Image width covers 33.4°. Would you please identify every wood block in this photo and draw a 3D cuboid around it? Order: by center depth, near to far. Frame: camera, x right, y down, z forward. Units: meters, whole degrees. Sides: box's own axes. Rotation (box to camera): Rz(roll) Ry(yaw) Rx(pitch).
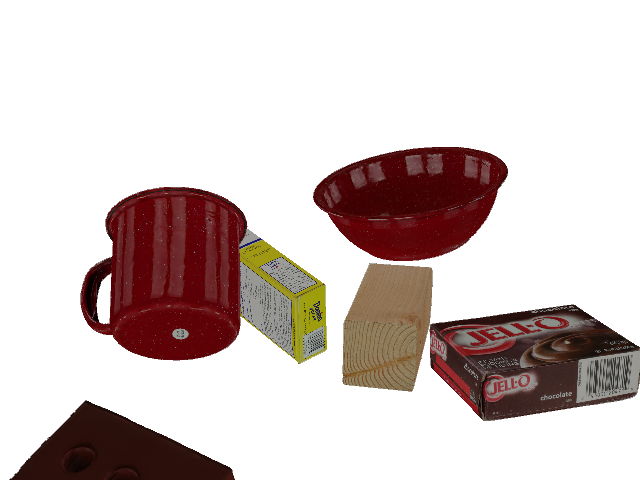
[{"bbox_3d":[0.091,0.108,1.386,0.091,0.090,0.206,4,19,10],"label":"wood block"}]

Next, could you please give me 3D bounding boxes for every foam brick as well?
[{"bbox_3d":[-0.077,0.112,0.432,0.078,0.051,0.052,19,44,24],"label":"foam brick"}]

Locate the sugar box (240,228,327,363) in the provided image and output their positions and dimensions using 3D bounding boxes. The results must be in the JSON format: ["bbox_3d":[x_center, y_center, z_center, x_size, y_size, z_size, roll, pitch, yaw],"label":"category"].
[{"bbox_3d":[-0.062,0.052,1.180,0.048,0.093,0.176,-23,40,-29],"label":"sugar box"}]

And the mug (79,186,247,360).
[{"bbox_3d":[-0.104,0.027,0.686,0.117,0.081,0.093,-14,-33,16],"label":"mug"}]

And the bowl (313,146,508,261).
[{"bbox_3d":[0.078,-0.026,0.890,0.162,0.055,0.162,-9,22,4],"label":"bowl"}]

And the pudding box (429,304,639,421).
[{"bbox_3d":[0.139,0.078,0.705,0.113,0.039,0.090,-5,18,-15],"label":"pudding box"}]
